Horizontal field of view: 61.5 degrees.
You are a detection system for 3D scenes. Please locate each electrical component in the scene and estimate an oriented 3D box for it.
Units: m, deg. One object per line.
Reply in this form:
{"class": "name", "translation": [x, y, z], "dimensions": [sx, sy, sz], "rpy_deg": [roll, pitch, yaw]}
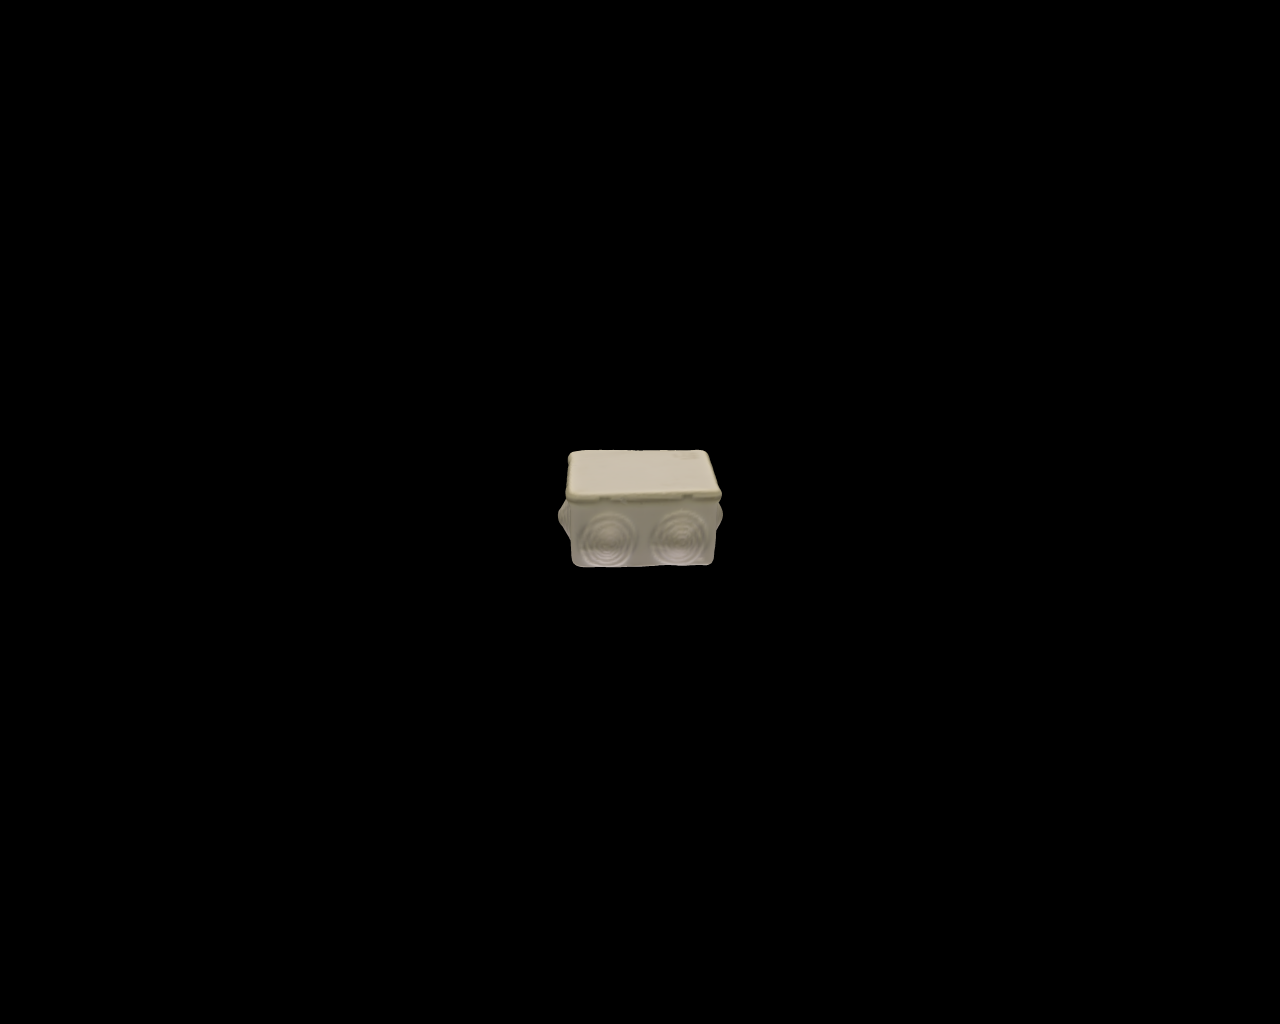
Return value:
{"class": "electrical component", "translation": [0.001, -0.003, 0.650], "dimensions": [0.100, 0.048, 0.100], "rpy_deg": [-1, 20, -2]}
